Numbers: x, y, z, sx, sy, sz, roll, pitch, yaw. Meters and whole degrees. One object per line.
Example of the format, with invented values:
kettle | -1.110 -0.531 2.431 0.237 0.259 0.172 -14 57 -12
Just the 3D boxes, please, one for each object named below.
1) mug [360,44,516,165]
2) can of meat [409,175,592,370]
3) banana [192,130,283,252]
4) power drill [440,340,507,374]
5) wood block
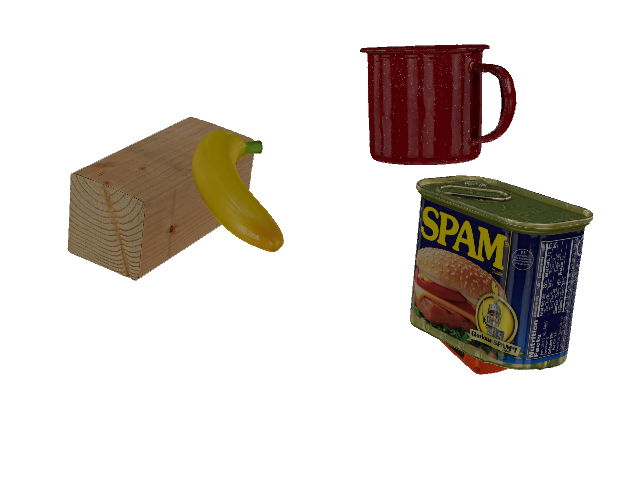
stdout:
mug | 0.086 -0.098 0.767 0.117 0.081 0.093 6 13 33
can of meat | 0.095 0.016 0.591 0.057 0.084 0.102 -8 20 -33
banana | -0.074 -0.052 0.908 0.069 0.037 0.198 3 30 -10
power drill | 0.170 0.041 1.117 0.057 0.188 0.185 -11 25 -16
wood block | -0.162 -0.050 1.118 0.090 0.091 0.205 21 30 20
